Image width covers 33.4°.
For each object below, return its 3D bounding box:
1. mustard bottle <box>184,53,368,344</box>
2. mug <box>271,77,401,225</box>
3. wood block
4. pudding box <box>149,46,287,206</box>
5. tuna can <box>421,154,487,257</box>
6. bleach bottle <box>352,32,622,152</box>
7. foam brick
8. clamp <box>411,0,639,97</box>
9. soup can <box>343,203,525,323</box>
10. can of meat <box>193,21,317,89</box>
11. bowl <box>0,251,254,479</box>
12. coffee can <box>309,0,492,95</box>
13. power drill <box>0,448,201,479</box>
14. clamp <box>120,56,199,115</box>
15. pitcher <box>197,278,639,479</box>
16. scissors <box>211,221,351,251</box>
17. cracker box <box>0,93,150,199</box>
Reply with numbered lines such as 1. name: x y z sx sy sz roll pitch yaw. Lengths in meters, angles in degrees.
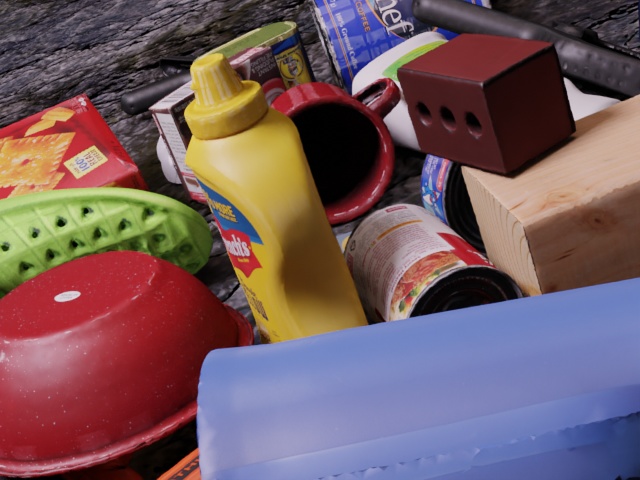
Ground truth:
1. mustard bottle: -0.025 -0.007 0.560 0.058 0.191 0.096 -27 27 -13
2. mug: 0.009 -0.075 0.771 0.117 0.093 0.081 -43 20 8
3. wood block: 0.194 -0.025 0.558 0.206 0.090 0.091 -22 26 -3
4. pudding box: -0.074 -0.095 0.872 0.113 0.090 0.039 -36 29 -27
5. tuna can: 0.104 -0.035 0.642 0.086 0.086 0.034 -27 26 -13
6. bleach bottle: 0.133 -0.090 0.755 0.102 0.068 0.251 -32 31 -23
7. foam brick: 0.087 -0.074 0.567 0.051 0.053 0.078 -31 26 -20
8. clamp: 0.192 -0.143 0.804 0.164 0.036 0.210 -2 24 -42
9. soup can: 0.059 0.027 0.578 0.068 0.068 0.102 -24 26 -8
10. can of meat: -0.053 -0.135 0.941 0.102 0.084 0.058 -31 29 -20
11. bowl: -0.118 0.050 0.548 0.162 0.055 0.162 -14 23 6
12. coffee can: 0.072 -0.189 0.934 0.140 0.103 0.103 -20 27 1
13. power drill: -0.093 0.107 0.550 0.188 0.057 0.184 7 37 46
14. clamp: -0.117 -0.178 1.118 0.171 0.039 0.120 -10 33 13
15. pitcher: 0.081 0.080 0.390 0.243 0.145 0.149 -14 31 6
16. scissors: -0.005 0.001 0.729 0.096 0.016 0.202 -25 27 -12
17. cracker box: -0.255 -0.025 0.862 0.213 0.072 0.164 -26 37 -12
